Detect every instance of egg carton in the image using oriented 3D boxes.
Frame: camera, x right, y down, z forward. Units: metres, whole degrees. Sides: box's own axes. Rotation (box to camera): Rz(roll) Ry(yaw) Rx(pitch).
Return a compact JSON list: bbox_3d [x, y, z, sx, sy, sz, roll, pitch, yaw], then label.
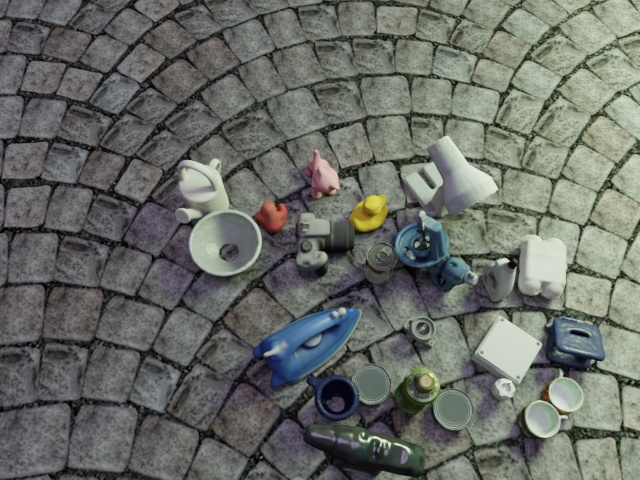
[{"bbox_3d":[0.512,0.062,1.323,0.107,0.069,0.150,9,67,3],"label":"egg carton"}]

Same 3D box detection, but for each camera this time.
[{"bbox_3d":[0.012,0.005,1.325,0.137,0.101,0.143,-1,67,-1],"label":"camera"}]

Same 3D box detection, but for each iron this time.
[{"bbox_3d":[-0.015,0.200,1.219,0.258,0.141,0.118,-31,70,-13],"label":"iron"}]

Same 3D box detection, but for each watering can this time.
[{"bbox_3d":[-0.275,-0.116,1.323,0.101,0.194,0.173,0,67,0],"label":"watering can"}]

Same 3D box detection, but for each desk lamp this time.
[{"bbox_3d":[0.297,-0.131,1.325,0.118,0.213,0.203,-30,70,-12],"label":"desk lamp"}]

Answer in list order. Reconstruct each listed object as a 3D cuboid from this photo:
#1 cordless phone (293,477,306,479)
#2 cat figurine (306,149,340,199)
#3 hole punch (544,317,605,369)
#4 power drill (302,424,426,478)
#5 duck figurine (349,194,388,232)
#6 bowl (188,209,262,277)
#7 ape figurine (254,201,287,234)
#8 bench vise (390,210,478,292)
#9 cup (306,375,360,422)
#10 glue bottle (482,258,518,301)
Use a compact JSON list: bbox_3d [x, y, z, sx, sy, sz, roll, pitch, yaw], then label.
[{"bbox_3d":[-0.052,0.519,1.059,0.094,0.185,0.148,28,70,11],"label":"cordless phone"},{"bbox_3d":[0.006,-0.159,1.386,0.067,0.118,0.127,-14,68,-6],"label":"cat figurine"},{"bbox_3d":[0.553,0.217,1.245,0.108,0.091,0.101,12,67,5],"label":"hole punch"},{"bbox_3d":[0.079,0.404,1.097,0.229,0.208,0.075,11,67,4],"label":"power drill"},{"bbox_3d":[0.118,-0.071,1.367,0.105,0.086,0.077,-34,71,-14],"label":"duck figurine"},{"bbox_3d":[-0.215,0.017,1.332,0.167,0.075,0.167,0,67,0],"label":"bowl"},{"bbox_3d":[-0.117,-0.062,1.357,0.078,0.092,0.076,-3,67,-1],"label":"ape figurine"},{"bbox_3d":[0.261,0.014,1.259,0.207,0.220,0.121,18,68,7],"label":"bench vise"},{"bbox_3d":[0.022,0.327,1.191,0.117,0.095,0.092,30,70,12],"label":"cup"},{"bbox_3d":[0.402,0.076,1.259,0.037,0.173,0.078,-16,68,-7],"label":"glue bottle"}]
